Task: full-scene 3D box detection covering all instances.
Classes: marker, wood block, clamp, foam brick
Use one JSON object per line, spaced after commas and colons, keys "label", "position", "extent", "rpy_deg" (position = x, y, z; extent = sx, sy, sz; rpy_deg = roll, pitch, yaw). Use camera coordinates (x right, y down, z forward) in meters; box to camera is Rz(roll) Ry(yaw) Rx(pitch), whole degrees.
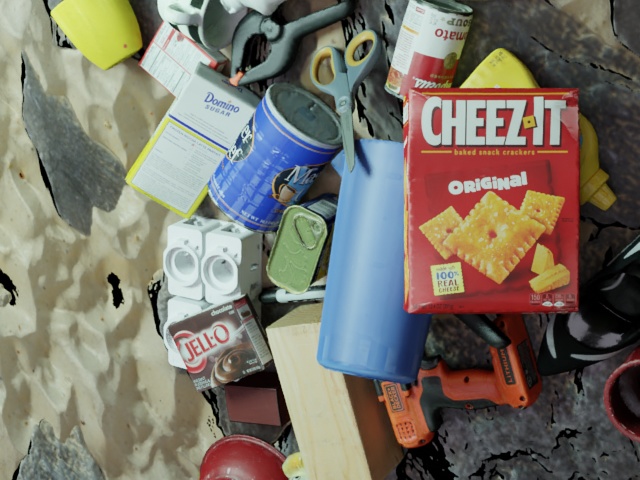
{"label": "marker", "position": [-0.022, 0.065, 1.288], "extent": [0.121, 0.020, 0.020], "rpy_deg": [-7, 102, 29]}
{"label": "wood block", "position": [0.019, 0.183, 1.262], "extent": [0.090, 0.090, 0.206], "rpy_deg": [-10, 101, 30]}
{"label": "clamp", "position": [0.129, 0.021, 1.173], "extent": [0.210, 0.036, 0.164], "rpy_deg": [10, 84, 35]}
{"label": "clamp", "position": [-0.038, -0.236, 1.194], "extent": [0.120, 0.039, 0.172], "rpy_deg": [38, 116, 18]}
{"label": "foam brick", "position": [-0.073, 0.198, 1.335], "extent": [0.078, 0.052, 0.051], "rpy_deg": [1, 106, 28]}

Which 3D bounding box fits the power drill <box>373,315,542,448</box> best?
{"label": "power drill", "position": [0.143, 0.134, 1.203], "extent": [0.188, 0.057, 0.184], "rpy_deg": [-17, 93, 32]}

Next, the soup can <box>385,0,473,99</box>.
{"label": "soup can", "position": [0.113, -0.198, 1.109], "extent": [0.069, 0.068, 0.102], "rpy_deg": [24, 115, 19]}

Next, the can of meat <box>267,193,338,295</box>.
{"label": "can of meat", "position": [-0.008, 0.001, 1.224], "extent": [0.057, 0.083, 0.102], "rpy_deg": [27, 116, 19]}

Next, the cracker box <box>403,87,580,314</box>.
{"label": "cracker box", "position": [0.162, -0.036, 1.019], "extent": [0.164, 0.072, 0.214], "rpy_deg": [0, 91, 0]}

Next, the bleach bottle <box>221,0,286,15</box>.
{"label": "bleach bottle", "position": [0.007, -0.299, 1.116], "extent": [0.251, 0.068, 0.102], "rpy_deg": [-24, 91, 23]}

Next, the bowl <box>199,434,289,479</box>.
{"label": "bowl", "position": [-0.102, 0.339, 1.393], "extent": [0.162, 0.055, 0.162], "rpy_deg": [8, 108, 25]}

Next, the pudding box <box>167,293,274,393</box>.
{"label": "pudding box", "position": [-0.117, 0.123, 1.271], "extent": [0.114, 0.039, 0.090], "rpy_deg": [-23, 94, 31]}

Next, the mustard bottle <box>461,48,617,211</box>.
{"label": "mustard bottle", "position": [0.224, -0.100, 1.086], "extent": [0.192, 0.058, 0.096], "rpy_deg": [44, 106, 9]}

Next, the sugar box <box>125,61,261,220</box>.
{"label": "sugar box", "position": [-0.149, -0.116, 1.268], "extent": [0.093, 0.048, 0.176], "rpy_deg": [31, 118, -14]}

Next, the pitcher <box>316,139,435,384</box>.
{"label": "pitcher", "position": [0.080, 0.024, 1.108], "extent": [0.149, 0.144, 0.243], "rpy_deg": [180, 102, -68]}

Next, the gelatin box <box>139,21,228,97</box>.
{"label": "gelatin box", "position": [-0.163, -0.212, 1.271], "extent": [0.089, 0.030, 0.073], "rpy_deg": [42, 121, 10]}

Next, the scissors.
{"label": "scissors", "position": [0.041, -0.156, 1.119], "extent": [0.096, 0.202, 0.016], "rpy_deg": [-37, 131, 12]}

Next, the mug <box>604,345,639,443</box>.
{"label": "mug", "position": [0.346, 0.140, 1.083], "extent": [0.093, 0.081, 0.117], "rpy_deg": [16, 112, 23]}

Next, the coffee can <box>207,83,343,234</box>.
{"label": "coffee can", "position": [-0.050, -0.092, 1.206], "extent": [0.103, 0.102, 0.140], "rpy_deg": [43, 120, 10]}
